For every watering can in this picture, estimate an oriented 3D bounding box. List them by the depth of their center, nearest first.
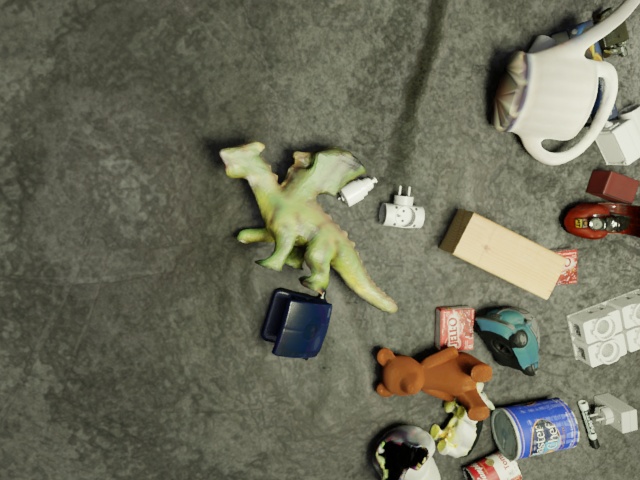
[{"bbox_3d":[0.451,-0.307,0.961,0.224,0.106,0.341,6,117,-4],"label":"watering can"}]

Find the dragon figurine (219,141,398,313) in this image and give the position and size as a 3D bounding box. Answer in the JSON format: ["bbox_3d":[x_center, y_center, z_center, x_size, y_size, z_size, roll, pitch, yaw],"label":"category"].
[{"bbox_3d":[0.003,-0.046,0.913,0.409,0.123,0.242,24,95,-13],"label":"dragon figurine"}]

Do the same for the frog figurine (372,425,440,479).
[{"bbox_3d":[0.183,0.448,1.041,0.138,0.124,0.157,-59,141,-8],"label":"frog figurine"}]
